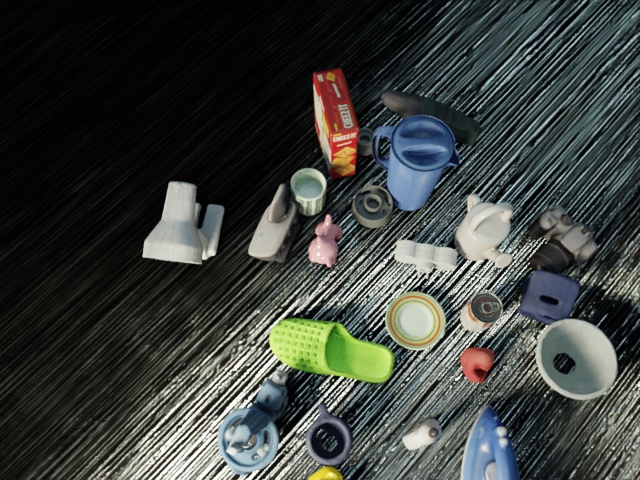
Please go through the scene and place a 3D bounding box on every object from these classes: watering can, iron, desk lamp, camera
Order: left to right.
[{"bbox_3d":[-0.292,-0.024,1.236,0.118,0.213,0.203,6,70,3],"label":"desk lamp"},{"bbox_3d":[0.367,-0.025,1.249,0.101,0.194,0.172,-37,74,-12],"label":"watering can"},{"bbox_3d":[0.342,0.446,1.105,0.118,0.141,0.258,4,70,1],"label":"iron"},{"bbox_3d":[0.530,0.011,1.286,0.137,0.101,0.143,-38,74,-13],"label":"camera"}]

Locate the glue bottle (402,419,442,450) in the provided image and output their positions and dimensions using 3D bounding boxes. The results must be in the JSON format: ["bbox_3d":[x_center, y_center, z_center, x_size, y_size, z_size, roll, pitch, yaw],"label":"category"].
[{"bbox_3d":[0.207,0.378,1.113,0.078,0.173,0.037,-29,72,-10],"label":"glue bottle"}]

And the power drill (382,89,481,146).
[{"bbox_3d":[0.244,-0.252,1.324,0.229,0.208,0.076,16,71,6],"label":"power drill"}]

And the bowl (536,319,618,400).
[{"bbox_3d":[0.529,0.255,1.211,0.167,0.075,0.167,0,70,0],"label":"bowl"}]

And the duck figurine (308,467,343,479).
[{"bbox_3d":[0.005,0.496,1.115,0.077,0.086,0.105,30,73,10],"label":"duck figurine"}]

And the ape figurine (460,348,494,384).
[{"bbox_3d":[0.337,0.256,1.201,0.078,0.092,0.076,-34,73,-12],"label":"ape figurine"}]

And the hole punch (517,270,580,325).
[{"bbox_3d":[0.498,0.128,1.248,0.108,0.091,0.101,18,71,6],"label":"hole punch"}]

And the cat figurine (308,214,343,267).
[{"bbox_3d":[0.012,0.005,1.278,0.067,0.118,0.128,9,70,4],"label":"cat figurine"}]

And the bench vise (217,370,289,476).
[{"bbox_3d":[-0.133,0.344,1.099,0.121,0.220,0.207,8,70,3],"label":"bench vise"}]

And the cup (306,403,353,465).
[{"bbox_3d":[0.015,0.389,1.150,0.091,0.095,0.117,-12,70,-4],"label":"cup"}]

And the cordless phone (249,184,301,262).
[{"bbox_3d":[-0.104,-0.039,1.257,0.094,0.185,0.148,17,71,6],"label":"cordless phone"}]
